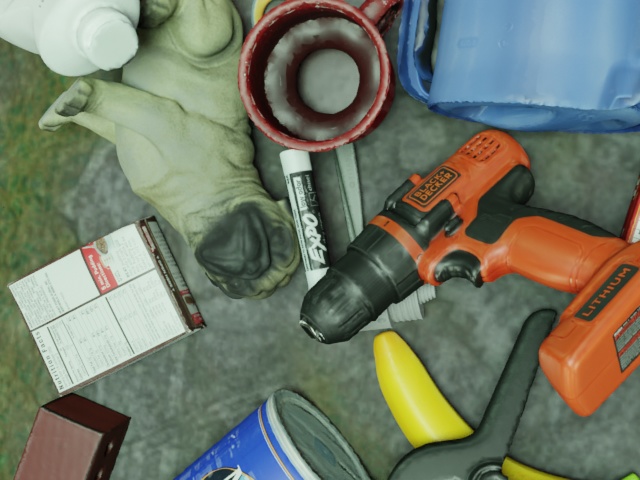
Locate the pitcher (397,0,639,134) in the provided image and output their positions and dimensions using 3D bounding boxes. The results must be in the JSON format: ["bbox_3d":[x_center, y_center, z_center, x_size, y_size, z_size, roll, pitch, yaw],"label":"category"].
[{"bbox_3d":[0.134,-0.187,0.646,0.149,0.145,0.243,6,90,-2],"label":"pitcher"}]

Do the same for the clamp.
[{"bbox_3d":[0.117,0.161,0.658,0.210,0.036,0.165,-36,69,-11],"label":"clamp"}]

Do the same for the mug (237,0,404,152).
[{"bbox_3d":[0.010,-0.110,0.671,0.093,0.081,0.117,39,100,7],"label":"mug"}]

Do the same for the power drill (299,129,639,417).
[{"bbox_3d":[0.100,0.024,0.623,0.184,0.057,0.188,-43,45,-15],"label":"power drill"}]

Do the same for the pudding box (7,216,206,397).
[{"bbox_3d":[-0.151,0.047,0.751,0.113,0.039,0.090,-26,89,13],"label":"pudding box"}]

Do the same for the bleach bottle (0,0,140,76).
[{"bbox_3d":[-0.179,-0.159,0.661,0.102,0.068,0.251,-53,44,7],"label":"bleach bottle"}]

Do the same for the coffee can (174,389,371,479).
[{"bbox_3d":[-0.047,0.182,0.705,0.140,0.102,0.103,-41,85,11],"label":"coffee can"}]

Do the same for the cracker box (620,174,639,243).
[{"bbox_3d":[0.292,0.018,0.647,0.214,0.072,0.164,17,95,11],"label":"cracker box"}]

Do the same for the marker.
[{"bbox_3d":[-0.005,0.001,0.686,0.020,0.020,0.121,-13,87,11],"label":"marker"}]

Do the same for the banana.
[{"bbox_3d":[0.109,0.137,0.709,0.198,0.037,0.069,30,77,6],"label":"banana"}]

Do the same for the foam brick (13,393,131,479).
[{"bbox_3d":[-0.178,0.156,0.755,0.051,0.053,0.078,22,97,9],"label":"foam brick"}]

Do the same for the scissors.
[{"bbox_3d":[-0.006,-0.092,0.727,0.096,0.016,0.202,7,94,12],"label":"scissors"}]
